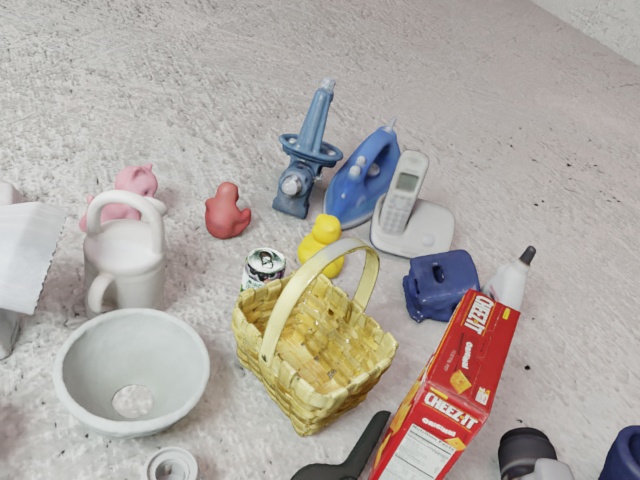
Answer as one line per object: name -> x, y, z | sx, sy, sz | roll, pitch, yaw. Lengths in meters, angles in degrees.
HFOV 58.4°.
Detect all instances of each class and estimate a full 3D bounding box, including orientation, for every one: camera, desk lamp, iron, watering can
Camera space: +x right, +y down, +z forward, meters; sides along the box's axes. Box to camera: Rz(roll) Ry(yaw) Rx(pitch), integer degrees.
camera -> 0.266, 0.288, 0.659 | 0.143, 0.101, 0.137 | 14, 39, -3
desk lamp -> -0.381, 0.043, 0.624 | 0.203, 0.213, 0.118 | 6, 40, -14
iron -> 0.083, -0.128, 1.060 | 0.118, 0.141, 0.259 | 25, 39, 11
watering can -> -0.246, 0.012, 0.727 | 0.101, 0.194, 0.172 | 3, 41, -17

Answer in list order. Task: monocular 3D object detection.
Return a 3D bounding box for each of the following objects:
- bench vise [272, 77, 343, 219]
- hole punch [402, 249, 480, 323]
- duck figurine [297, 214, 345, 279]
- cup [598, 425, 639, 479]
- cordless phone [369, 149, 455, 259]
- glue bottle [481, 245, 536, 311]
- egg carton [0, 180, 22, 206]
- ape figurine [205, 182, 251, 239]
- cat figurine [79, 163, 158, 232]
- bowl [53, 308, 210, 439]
bench vise -> -0.009, -0.157, 0.998 | 0.121, 0.220, 0.207 | 7, 39, -12
hole punch -> 0.188, 0.069, 0.902 | 0.101, 0.091, 0.108 | 9, 39, -10
duck figurine -> 0.008, 0.003, 0.919 | 0.078, 0.086, 0.104 | 4, 40, -15
cup -> 0.396, 0.300, 0.698 | 0.092, 0.095, 0.117 | -14, 48, -33
cordless phone -> 0.171, -0.058, 0.973 | 0.147, 0.185, 0.094 | 12, 39, -7
glue bottle -> 0.282, 0.074, 0.865 | 0.037, 0.173, 0.078 | 0, 41, -20
egg carton -> -0.469, -0.024, 0.788 | 0.107, 0.069, 0.150 | -4, 43, -25
ape figurine -> -0.150, -0.053, 0.923 | 0.077, 0.092, 0.076 | 28, 40, 13
cat figurine -> -0.295, -0.065, 0.862 | 0.067, 0.118, 0.128 | 37, 43, 24
bowl -> -0.212, 0.162, 0.655 | 0.167, 0.075, 0.167 | 10, 39, -8
